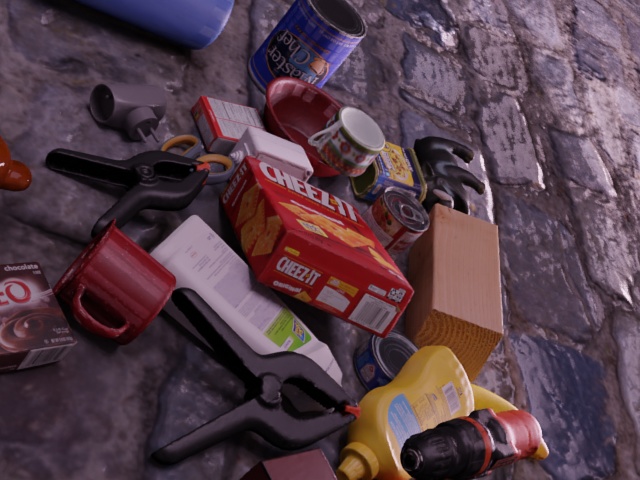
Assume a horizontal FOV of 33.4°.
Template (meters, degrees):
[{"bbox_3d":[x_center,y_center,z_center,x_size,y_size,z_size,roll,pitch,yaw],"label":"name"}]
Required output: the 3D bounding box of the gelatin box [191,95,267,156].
[{"bbox_3d":[-0.106,-0.134,1.307,0.089,0.030,0.073,9,44,-40],"label":"gelatin box"}]

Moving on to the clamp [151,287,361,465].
[{"bbox_3d":[-0.059,0.150,0.986,0.209,0.036,0.164,24,59,-23],"label":"clamp"}]

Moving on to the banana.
[{"bbox_3d":[0.185,0.202,1.230,0.197,0.037,0.069,20,57,-29],"label":"banana"}]

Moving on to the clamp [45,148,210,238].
[{"bbox_3d":[-0.184,-0.050,1.094,0.171,0.039,0.120,-5,55,-31],"label":"clamp"}]

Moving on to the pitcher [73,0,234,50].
[{"bbox_3d":[-0.234,-0.333,1.323,0.242,0.145,0.149,22,50,-35],"label":"pitcher"}]

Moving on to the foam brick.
[{"bbox_3d":[-0.028,0.226,0.959,0.078,0.053,0.051,-1,53,-48],"label":"foam brick"}]

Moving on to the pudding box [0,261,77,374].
[{"bbox_3d":[-0.273,0.066,0.894,0.113,0.039,0.090,-3,54,-48],"label":"pudding box"}]

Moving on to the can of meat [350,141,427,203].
[{"bbox_3d":[0.087,-0.090,1.436,0.083,0.058,0.102,17,40,-31],"label":"can of meat"}]

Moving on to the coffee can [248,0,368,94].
[{"bbox_3d":[-0.018,-0.261,1.441,0.102,0.140,0.103,27,36,-22],"label":"coffee can"}]

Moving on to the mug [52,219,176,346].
[{"bbox_3d":[-0.187,0.047,0.960,0.081,0.093,0.117,40,24,-13],"label":"mug"}]

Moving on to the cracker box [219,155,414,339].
[{"bbox_3d":[-0.008,0.001,1.159,0.164,0.072,0.214,26,16,-25],"label":"cracker box"}]

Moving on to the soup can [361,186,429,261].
[{"bbox_3d":[0.074,-0.006,1.284,0.068,0.102,0.068,27,36,-22],"label":"soup can"}]

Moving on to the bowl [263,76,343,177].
[{"bbox_3d":[-0.017,-0.135,1.377,0.162,0.055,0.162,27,36,-23],"label":"bowl"}]

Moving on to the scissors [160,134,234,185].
[{"bbox_3d":[-0.155,-0.059,1.160,0.096,0.016,0.201,16,35,2],"label":"scissors"}]

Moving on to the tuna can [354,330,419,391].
[{"bbox_3d":[0.081,0.142,1.187,0.086,0.034,0.086,27,36,-22],"label":"tuna can"}]

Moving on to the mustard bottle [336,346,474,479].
[{"bbox_3d":[0.081,0.190,1.086,0.191,0.058,0.096,-32,109,-43],"label":"mustard bottle"}]

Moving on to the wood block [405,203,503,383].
[{"bbox_3d":[0.161,0.061,1.296,0.090,0.090,0.206,19,37,-8],"label":"wood block"}]

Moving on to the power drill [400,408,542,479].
[{"bbox_3d":[0.094,0.222,0.969,0.184,0.188,0.057,3,52,-47],"label":"power drill"}]

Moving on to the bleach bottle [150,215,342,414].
[{"bbox_3d":[-0.067,0.092,1.063,0.251,0.068,0.102,44,36,-3],"label":"bleach bottle"}]
